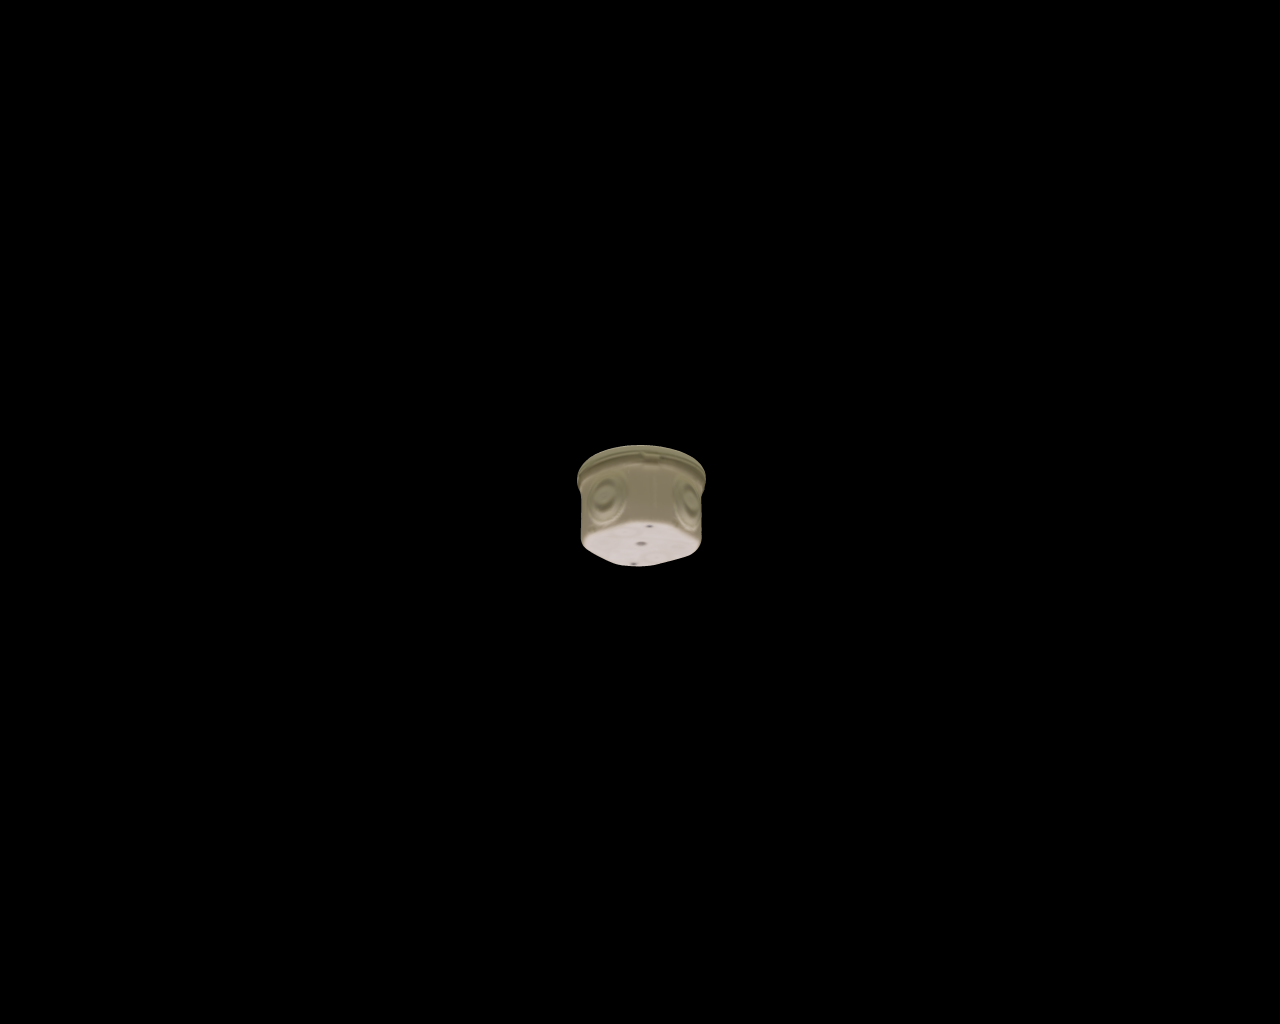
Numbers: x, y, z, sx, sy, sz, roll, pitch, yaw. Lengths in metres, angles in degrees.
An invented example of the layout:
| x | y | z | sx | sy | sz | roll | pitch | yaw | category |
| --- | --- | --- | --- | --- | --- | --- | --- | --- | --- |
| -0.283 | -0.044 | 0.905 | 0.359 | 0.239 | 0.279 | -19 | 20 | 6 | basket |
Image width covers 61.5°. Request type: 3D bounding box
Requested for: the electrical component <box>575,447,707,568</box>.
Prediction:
| x | y | z | sx | sy | sz | roll | pitch | yaw | category |
| --- | --- | --- | --- | --- | --- | --- | --- | --- | --- |
| 0.001 | -0.003 | 0.650 | 0.080 | 0.051 | 0.080 | 0 | -24 | 0 | electrical component |
